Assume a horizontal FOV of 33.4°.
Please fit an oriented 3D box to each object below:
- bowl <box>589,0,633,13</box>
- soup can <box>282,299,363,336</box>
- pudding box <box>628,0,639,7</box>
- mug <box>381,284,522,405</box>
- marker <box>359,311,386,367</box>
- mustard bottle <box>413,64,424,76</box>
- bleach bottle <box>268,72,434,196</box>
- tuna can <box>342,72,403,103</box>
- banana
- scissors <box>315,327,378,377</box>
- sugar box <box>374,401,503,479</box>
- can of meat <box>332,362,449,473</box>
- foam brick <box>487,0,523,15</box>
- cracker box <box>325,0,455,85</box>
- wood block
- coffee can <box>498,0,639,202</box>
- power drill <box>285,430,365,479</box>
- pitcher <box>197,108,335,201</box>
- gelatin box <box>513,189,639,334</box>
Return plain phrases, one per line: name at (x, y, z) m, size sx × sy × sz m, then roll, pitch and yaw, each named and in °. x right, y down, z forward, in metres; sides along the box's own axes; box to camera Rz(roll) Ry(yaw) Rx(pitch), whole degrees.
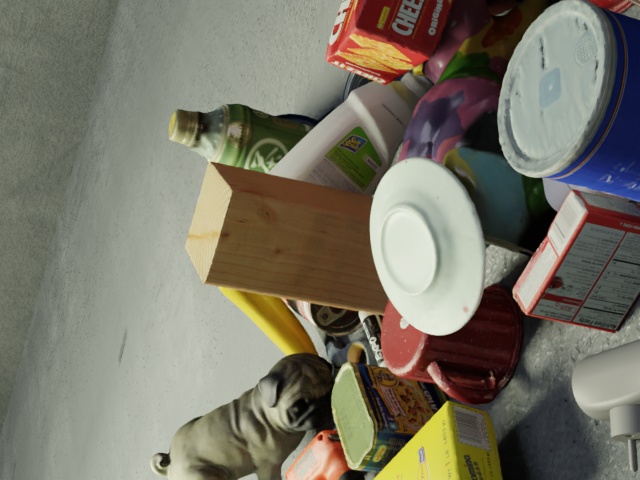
bowl at (0.204, -0.248, 0.794) m, size 0.162 × 0.055 × 0.162 m, roll -168°, pitch 90°, yaw -67°
soup can at (0.004, 0.056, 1.107) m, size 0.102 × 0.068 × 0.068 m, roll -157°, pitch 79°, yaw -68°
pudding box at (0.250, -0.192, 0.680) m, size 0.114 × 0.039 × 0.090 m, roll -68°, pitch 26°, yaw 20°
mug at (0.103, 0.082, 0.841) m, size 0.117 × 0.081 × 0.093 m, roll -103°, pitch 33°, yaw -46°
marker at (0.060, 0.107, 1.013) m, size 0.121 × 0.020 × 0.020 m, roll -110°, pitch 38°, yaw -52°
mustard bottle at (0.106, -0.249, 1.024) m, size 0.096 × 0.058 × 0.191 m, roll -20°, pitch 62°, yaw 60°
bleach bottle at (0.019, -0.065, 1.052) m, size 0.251 × 0.102 × 0.068 m, roll -44°, pitch 32°, yaw 8°
tuna can at (0.056, -0.154, 1.129) m, size 0.086 × 0.033 × 0.086 m, roll -169°, pitch 90°, yaw -68°
banana at (-0.059, 0.072, 1.086) m, size 0.037 × 0.197 × 0.070 m, roll -31°, pitch 49°, yaw 10°
scissors at (0.023, 0.106, 1.102) m, size 0.202 × 0.016 × 0.096 m, roll -108°, pitch 33°, yaw -48°
sugar box at (0.074, 0.211, 0.821) m, size 0.176 × 0.048 × 0.093 m, roll -53°, pitch 26°, yaw 38°
can of meat at (0.062, 0.152, 0.902) m, size 0.102 × 0.083 × 0.057 m, roll -110°, pitch 38°, yaw -51°
foam brick at (0.142, -0.229, 0.936) m, size 0.078 × 0.051 × 0.053 m, roll 178°, pitch 101°, yaw -67°
cracker box at (0.069, -0.223, 0.876) m, size 0.214 × 0.072 × 0.164 m, roll -152°, pitch 82°, yaw -83°
wood block at (-0.007, 0.002, 0.978) m, size 0.091 × 0.205 × 0.090 m, roll -129°, pitch 53°, yaw -61°
coffee can at (0.191, -0.074, 0.628) m, size 0.103 × 0.140 × 0.103 m, roll -169°, pitch 90°, yaw -68°
power drill at (0.014, 0.287, 0.992) m, size 0.185 × 0.057 × 0.187 m, roll -53°, pitch 36°, yaw 39°
pitcher at (-0.059, -0.063, 1.261) m, size 0.243 × 0.149 × 0.145 m, roll 158°, pitch 105°, yaw -67°
gelatin box at (0.180, 0.015, 0.702) m, size 0.030 × 0.073 × 0.089 m, roll -108°, pitch 36°, yaw -52°
